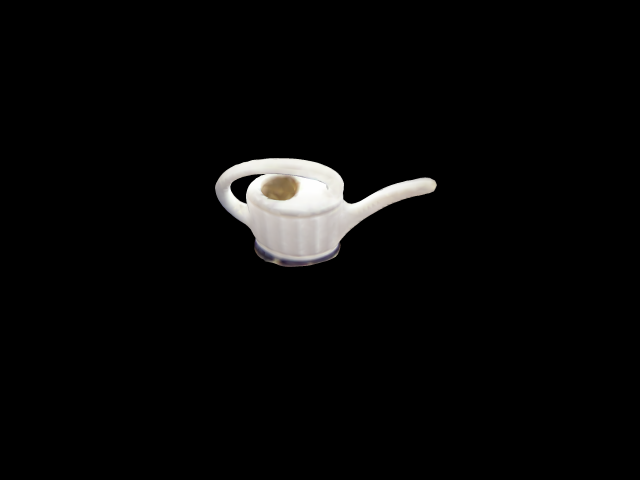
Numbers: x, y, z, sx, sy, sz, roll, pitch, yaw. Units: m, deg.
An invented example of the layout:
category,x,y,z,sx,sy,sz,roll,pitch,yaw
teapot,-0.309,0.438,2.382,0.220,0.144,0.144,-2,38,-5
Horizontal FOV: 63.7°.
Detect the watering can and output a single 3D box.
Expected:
category,x,y,z,sx,sy,sz,roll,pitch,yaw
watering can,0.003,-0.043,0.850,0.348,0.106,0.219,6,-38,4
